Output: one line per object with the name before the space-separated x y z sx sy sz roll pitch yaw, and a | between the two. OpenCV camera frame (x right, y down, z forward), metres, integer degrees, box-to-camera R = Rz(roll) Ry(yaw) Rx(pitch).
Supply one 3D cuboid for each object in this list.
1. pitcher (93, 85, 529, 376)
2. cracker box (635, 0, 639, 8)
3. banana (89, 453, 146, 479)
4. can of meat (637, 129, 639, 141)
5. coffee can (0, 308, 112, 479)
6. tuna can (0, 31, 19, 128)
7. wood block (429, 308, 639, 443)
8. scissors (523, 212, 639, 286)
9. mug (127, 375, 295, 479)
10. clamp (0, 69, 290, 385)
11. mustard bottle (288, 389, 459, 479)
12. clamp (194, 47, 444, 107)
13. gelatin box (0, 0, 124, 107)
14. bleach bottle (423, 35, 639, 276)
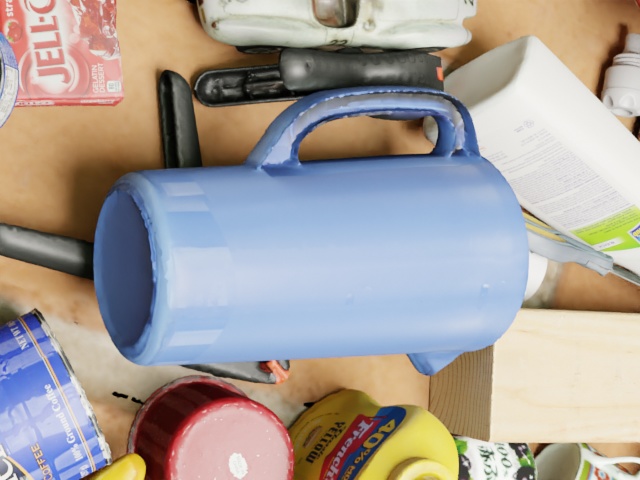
pitcher | -0.004 0.001 0.640 0.242 0.145 0.149 -2 61 -32
cracker box | 0.300 -0.187 0.753 0.164 0.072 0.214 6 45 -20
banana | -0.153 0.222 0.640 0.037 0.070 0.198 30 70 -54
can of meat | 0.280 -0.079 0.789 0.057 0.102 0.084 18 84 -20
coffee can | -0.204 0.114 0.603 0.140 0.103 0.103 -26 97 -19
tuna can | -0.222 -0.096 0.625 0.086 0.033 0.086 0 90 4
wood block | 0.190 0.094 0.755 0.205 0.091 0.090 4 87 -20
scissors | 0.188 0.016 0.734 0.201 0.096 0.016 26 102 -3
mug | -0.073 0.144 0.663 0.093 0.082 0.117 43 74 -15
clamp | -0.099 0.019 0.678 0.164 0.036 0.210 -37 103 -24
mustard bottle | 0.032 0.142 0.640 0.058 0.192 0.096 46 74 -13
clamp | 0.016 -0.106 0.688 0.171 0.120 0.039 -9 100 -24
gelatin box | -0.163 -0.128 0.665 0.073 0.030 0.089 -4 89 -20
bleach bottle | 0.195 -0.035 0.768 0.250 0.103 0.068 39 54 -23
